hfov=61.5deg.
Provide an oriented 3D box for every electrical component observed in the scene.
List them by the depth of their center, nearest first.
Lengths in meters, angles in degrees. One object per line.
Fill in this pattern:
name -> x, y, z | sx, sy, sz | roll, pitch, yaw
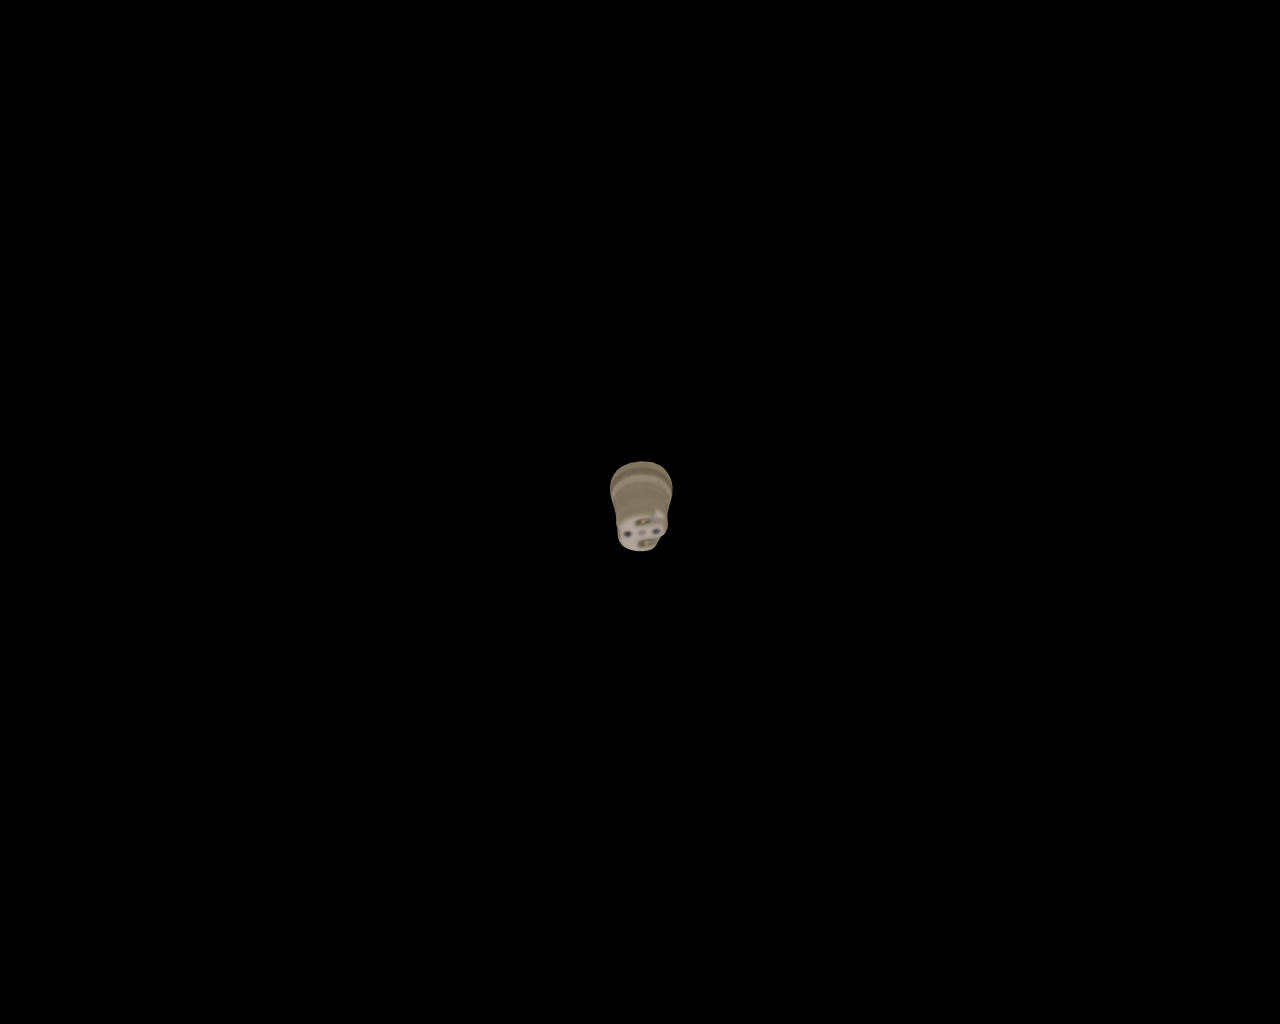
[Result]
electrical component -> 0.001, -0.003, 0.650 | 0.040, 0.040, 0.046 | 0, 43, 0
